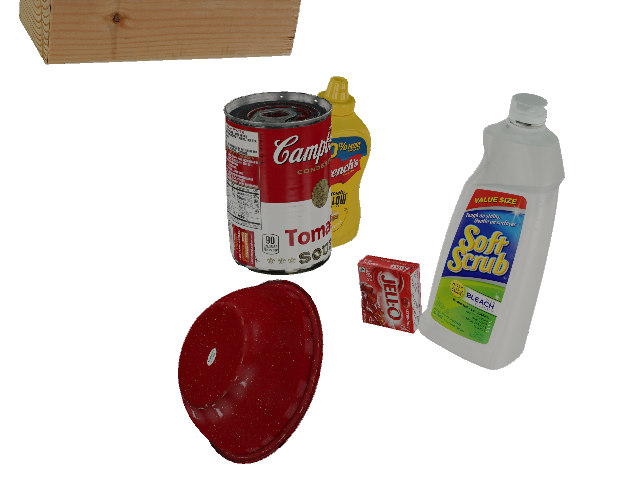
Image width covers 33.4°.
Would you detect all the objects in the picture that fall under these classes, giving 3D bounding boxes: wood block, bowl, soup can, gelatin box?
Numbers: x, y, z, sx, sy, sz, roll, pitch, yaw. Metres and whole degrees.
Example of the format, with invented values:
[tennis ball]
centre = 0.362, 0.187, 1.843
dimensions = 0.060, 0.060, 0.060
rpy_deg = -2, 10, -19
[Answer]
[wood block]
centre = -0.126, -0.202, 0.854
dimensions = 0.205, 0.091, 0.090
rpy_deg = -7, 38, -27
[bowl]
centre = -0.071, 0.103, 0.897
dimensions = 0.055, 0.162, 0.162
rpy_deg = 23, -14, -37
[soup can]
centre = -0.026, -0.037, 0.684
dimensions = 0.068, 0.102, 0.068
rpy_deg = 0, 23, 0
[gelatin box]
centre = 0.087, 0.066, 1.331
dimensions = 0.073, 0.089, 0.030
rpy_deg = 11, 31, 29

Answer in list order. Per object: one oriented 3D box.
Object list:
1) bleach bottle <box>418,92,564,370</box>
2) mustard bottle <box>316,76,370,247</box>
[bleach bottle]
centre = 0.155, -0.012, 0.947
dimensions = 0.103, 0.251, 0.067
rpy_deg = 28, 37, 33
[mustard bottle]
centre = 0.007, -0.085, 1.154
dimensions = 0.096, 0.192, 0.058
rpy_deg = -8, 33, -27
